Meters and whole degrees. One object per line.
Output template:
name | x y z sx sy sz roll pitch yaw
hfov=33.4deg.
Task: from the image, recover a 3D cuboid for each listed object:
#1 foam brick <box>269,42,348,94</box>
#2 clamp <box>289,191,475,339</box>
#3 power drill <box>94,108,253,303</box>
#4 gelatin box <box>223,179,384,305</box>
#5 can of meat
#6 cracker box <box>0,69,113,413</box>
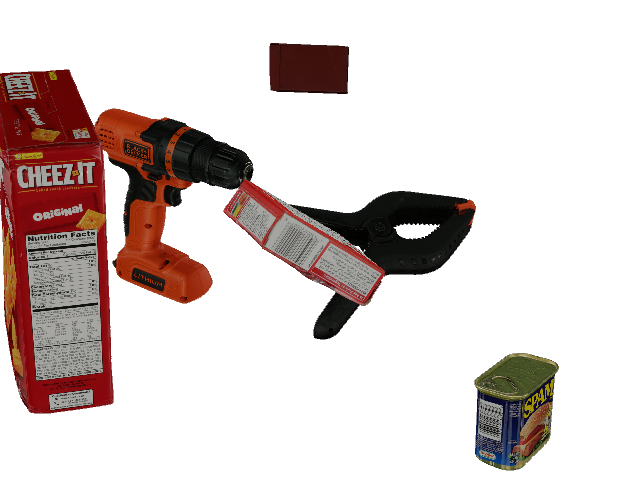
foam brick | -0.013 -0.185 1.148 0.078 0.051 0.053 0 11 -13
clamp | 0.052 0.009 0.966 0.209 0.165 0.036 -11 -41 -16
power drill | -0.149 -0.032 1.092 0.185 0.188 0.057 20 32 27
gelatin box | -0.011 0.002 0.687 0.089 0.030 0.073 31 4 -31
can of meat | 0.197 0.172 1.077 0.058 0.084 0.101 13 22 34
cracker box | -0.207 -0.002 0.809 0.072 0.214 0.164 -7 28 -19
